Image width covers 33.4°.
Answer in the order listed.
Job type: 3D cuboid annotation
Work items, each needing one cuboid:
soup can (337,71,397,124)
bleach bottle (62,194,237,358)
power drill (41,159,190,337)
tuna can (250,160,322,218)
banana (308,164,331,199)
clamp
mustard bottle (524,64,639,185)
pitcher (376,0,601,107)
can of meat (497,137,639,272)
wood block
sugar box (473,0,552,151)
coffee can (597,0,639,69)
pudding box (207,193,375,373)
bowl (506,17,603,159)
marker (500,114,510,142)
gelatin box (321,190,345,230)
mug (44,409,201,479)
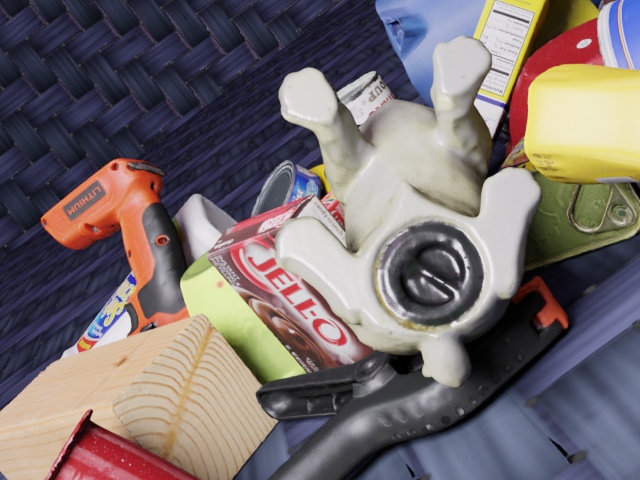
[{"bbox_3d":[0.050,-0.085,0.915,0.068,0.102,0.068,-34,14,10],"label":"soup can"},{"bbox_3d":[-0.162,0.079,0.931,0.251,0.068,0.103,-48,24,8],"label":"bleach bottle"},{"bbox_3d":[-0.153,0.044,0.856,0.185,0.188,0.057,-35,-18,18],"label":"power drill"},{"bbox_3d":[-0.033,-0.030,1.011,0.086,0.033,0.086,-51,24,34],"label":"tuna can"},{"bbox_3d":[0.010,-0.044,1.028,0.198,0.037,0.069,-11,57,65],"label":"banana"},{"bbox_3d":[0.032,0.080,0.574,0.210,0.036,0.164,-34,15,11],"label":"clamp"},{"bbox_3d":[0.195,-0.049,0.471,0.192,0.058,0.096,6,2,34],"label":"mustard bottle"},{"bbox_3d":[0.189,-0.230,1.027,0.243,0.145,0.149,-28,28,18],"label":"pitcher"},{"bbox_3d":[0.148,-0.035,0.625,0.102,0.057,0.083,-23,17,41],"label":"can of meat"},{"bbox_3d":[-0.135,0.126,0.719,0.207,0.090,0.090,-20,21,49],"label":"wood block"},{"bbox_3d":[0.133,-0.136,0.792,0.093,0.048,0.176,45,-117,-80],"label":"sugar box"},{"bbox_3d":[0.235,-0.112,0.565,0.141,0.103,0.102,-26,18,36],"label":"coffee can"},{"bbox_3d":[-0.005,0.031,0.658,0.090,0.113,0.039,-18,28,53],"label":"pudding box"},{"bbox_3d":[0.189,-0.110,0.716,0.162,0.055,0.162,-26,20,10],"label":"bowl"},{"bbox_3d":[0.156,-0.078,0.813,0.020,0.020,0.121,-36,14,5],"label":"marker"},{"bbox_3d":[0.042,-0.004,0.708,0.073,0.089,0.030,-44,18,-26],"label":"gelatin box"},{"bbox_3d":[-0.112,0.157,0.558,0.117,0.081,0.093,-60,4,25],"label":"mug"}]
